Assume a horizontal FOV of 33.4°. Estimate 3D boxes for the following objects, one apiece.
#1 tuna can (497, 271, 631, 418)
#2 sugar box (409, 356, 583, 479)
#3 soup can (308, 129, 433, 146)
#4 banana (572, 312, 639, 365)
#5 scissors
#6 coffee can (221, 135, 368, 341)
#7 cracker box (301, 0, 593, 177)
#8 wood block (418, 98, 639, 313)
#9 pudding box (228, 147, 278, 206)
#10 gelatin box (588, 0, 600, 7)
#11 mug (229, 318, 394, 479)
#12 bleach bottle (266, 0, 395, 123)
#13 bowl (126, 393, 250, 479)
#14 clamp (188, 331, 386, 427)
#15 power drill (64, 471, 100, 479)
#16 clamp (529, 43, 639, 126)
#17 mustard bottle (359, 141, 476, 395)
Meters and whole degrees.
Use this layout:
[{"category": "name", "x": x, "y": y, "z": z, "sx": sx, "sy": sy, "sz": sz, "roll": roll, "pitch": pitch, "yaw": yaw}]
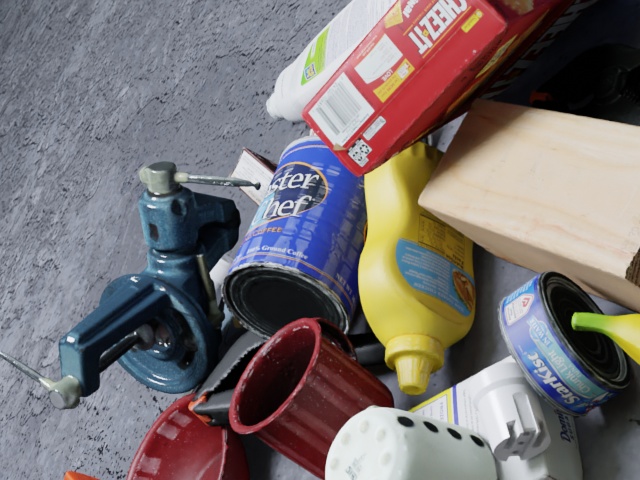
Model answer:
[{"category": "tuna can", "x": 0.148, "y": 0.061, "z": 0.644, "sx": 0.034, "sy": 0.086, "sz": 0.086, "roll": -40, "pitch": 36, "yaw": 28}, {"category": "sugar box", "x": 0.087, "y": 0.150, "z": 0.703, "sx": 0.177, "sy": 0.048, "sz": 0.093, "roll": -32, "pitch": 41, "yaw": 34}, {"category": "soup can", "x": 0.042, "y": -0.084, "z": 0.940, "sx": 0.102, "sy": 0.068, "sz": 0.068, "roll": 9, "pitch": 73, "yaw": 59}, {"category": "banana", "x": 0.204, "y": 0.106, "z": 0.554, "sx": 0.069, "sy": 0.037, "sz": 0.198, "roll": -25, "pitch": 47, "yaw": 3}, {"category": "scissors", "x": -0.101, "y": 0.094, "z": 1.059, "sx": 0.202, "sy": 0.016, "sz": 0.096, "roll": -46, "pitch": 34, "yaw": 23}, {"category": "coffee can", "x": -0.006, "y": 0.001, "z": 0.840, "sx": 0.103, "sy": 0.102, "sz": 0.140, "roll": -26, "pitch": 32, "yaw": 45}, {"category": "cracker box", "x": 0.107, "y": -0.143, "z": 0.758, "sx": 0.213, "sy": 0.072, "sz": 0.164, "roll": -33, "pitch": -10, "yaw": -48}, {"category": "wood block", "x": 0.168, "y": -0.021, "z": 0.677, "sx": 0.090, "sy": 0.090, "sz": 0.206, "roll": -61, "pitch": 30, "yaw": -2}, {"category": "pudding box", "x": -0.025, "y": -0.038, "z": 0.980, "sx": 0.039, "sy": 0.090, "sz": 0.114, "roll": -60, "pitch": 30, "yaw": 4}, {"category": "gelatin box", "x": 0.201, "y": -0.217, "z": 0.847, "sx": 0.089, "sy": 0.030, "sz": 0.073, "roll": -25, "pitch": 46, "yaw": 45}, {"category": "mug", "x": -0.001, "y": 0.107, "z": 0.752, "sx": 0.093, "sy": 0.081, "sz": 0.117, "roll": -35, "pitch": 27, "yaw": 35}, {"category": "bleach bottle", "x": 0.031, "y": -0.188, "z": 1.048, "sx": 0.251, "sy": 0.068, "sz": 0.102, "roll": -28, "pitch": 41, "yaw": 47}, {"category": "bowl", "x": -0.110, "y": 0.218, "z": 0.931, "sx": 0.162, "sy": 0.055, "sz": 0.162, "roll": -36, "pitch": 39, "yaw": 35}, {"category": "clamp", "x": -0.017, "y": 0.081, "z": 0.880, "sx": 0.210, "sy": 0.036, "sz": 0.164, "roll": -31, "pitch": 35, "yaw": 13}, {"category": "power drill", "x": -0.260, "y": 0.332, "z": 1.064, "sx": 0.185, "sy": 0.057, "sz": 0.187, "roll": 17, "pitch": 83, "yaw": 55}, {"category": "clamp", "x": 0.208, "y": -0.092, "z": 0.726, "sx": 0.172, "sy": 0.039, "sz": 0.120, "roll": -16, "pitch": 48, "yaw": 57}, {"category": "mustard bottle", "x": 0.072, "y": 0.023, "z": 0.778, "sx": 0.058, "sy": 0.096, "sz": 0.191, "roll": -29, "pitch": 43, "yaw": 41}]
